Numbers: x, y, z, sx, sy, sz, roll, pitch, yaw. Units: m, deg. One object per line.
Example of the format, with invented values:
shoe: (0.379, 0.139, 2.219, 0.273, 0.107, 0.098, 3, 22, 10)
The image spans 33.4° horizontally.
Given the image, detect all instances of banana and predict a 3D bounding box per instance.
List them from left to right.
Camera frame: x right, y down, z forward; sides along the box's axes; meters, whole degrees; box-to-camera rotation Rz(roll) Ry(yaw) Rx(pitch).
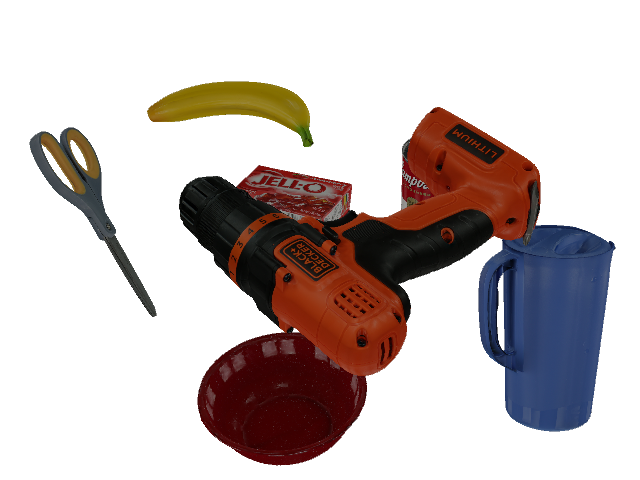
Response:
banana: (-0.092, -0.148, 1.175, 0.198, 0.037, 0.069, 9, 45, 18)

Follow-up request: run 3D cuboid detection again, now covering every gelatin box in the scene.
gelatin box: (-0.027, -0.031, 0.894, 0.089, 0.030, 0.073, 13, 29, 17)

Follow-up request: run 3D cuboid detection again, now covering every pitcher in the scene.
pitcher: (0.279, 0.110, 1.325, 0.149, 0.243, 0.144, 5, 18, 18)

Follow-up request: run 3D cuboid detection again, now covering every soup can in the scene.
soup can: (0.117, -0.051, 1.104, 0.068, 0.102, 0.068, -1, 37, 1)

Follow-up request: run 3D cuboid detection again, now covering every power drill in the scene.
power drill: (0.028, -0.014, 0.663, 0.187, 0.057, 0.185, -31, 51, -26)

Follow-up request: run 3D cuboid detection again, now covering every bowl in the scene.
bowl: (-0.034, 0.161, 1.022, 0.162, 0.055, 0.162, -4, 37, 3)

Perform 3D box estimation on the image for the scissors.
scissors: (-0.206, -0.027, 1.021, 0.016, 0.201, 0.096, -24, 26, 21)
